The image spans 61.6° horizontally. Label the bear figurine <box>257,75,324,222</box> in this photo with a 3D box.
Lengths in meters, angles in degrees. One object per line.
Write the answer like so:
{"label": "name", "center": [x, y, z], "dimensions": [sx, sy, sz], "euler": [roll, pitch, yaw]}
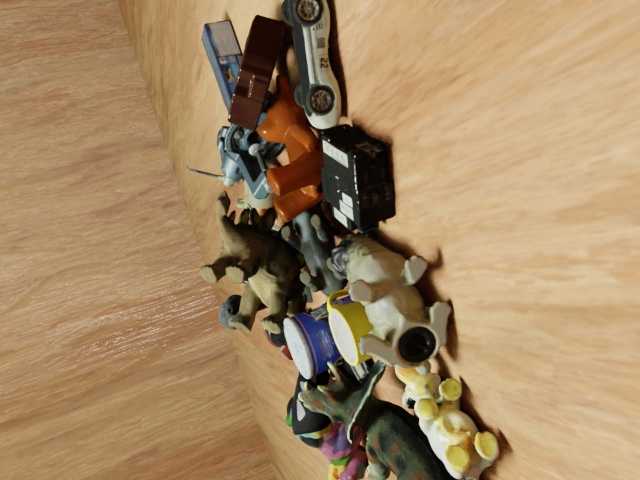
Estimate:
{"label": "bear figurine", "center": [-0.051, -0.149, 0.838], "dimensions": [0.196, 0.132, 0.120], "euler": [56, 168, 22]}

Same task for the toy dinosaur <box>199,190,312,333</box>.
{"label": "toy dinosaur", "center": [-0.081, 0.067, 0.957], "dimensions": [0.105, 0.198, 0.470], "euler": [9, 144, 24]}

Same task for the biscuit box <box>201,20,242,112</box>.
{"label": "biscuit box", "center": [-0.188, -0.352, 1.130], "dimensions": [0.202, 0.059, 0.063], "euler": [71, 160, 3]}

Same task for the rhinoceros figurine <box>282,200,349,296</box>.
{"label": "rhinoceros figurine", "center": [-0.002, -0.003, 0.880], "dimensions": [0.112, 0.073, 0.190], "euler": [22, -138, -57]}

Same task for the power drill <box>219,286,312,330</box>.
{"label": "power drill", "center": [-0.125, 0.141, 1.194], "dimensions": [0.086, 0.207, 0.232], "euler": [66, 164, -4]}

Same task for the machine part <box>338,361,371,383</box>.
{"label": "machine part", "center": [0.065, 0.240, 1.016], "dimensions": [0.084, 0.039, 0.138], "euler": [54, 154, 22]}

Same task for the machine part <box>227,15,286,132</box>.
{"label": "machine part", "center": [-0.105, -0.267, 0.864], "dimensions": [0.179, 0.056, 0.179], "euler": [-165, 90, -78]}

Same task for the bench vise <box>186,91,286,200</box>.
{"label": "bench vise", "center": [-0.131, -0.154, 1.000], "dimensions": [0.223, 0.129, 0.241], "euler": [-50, 44, 28]}

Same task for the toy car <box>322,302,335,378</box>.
{"label": "toy car", "center": [0.022, 0.202, 1.077], "dimensions": [0.202, 0.053, 0.089], "euler": [95, 154, -52]}

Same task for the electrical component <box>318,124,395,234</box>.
{"label": "electrical component", "center": [0.048, -0.079, 0.732], "dimensions": [0.115, 0.058, 0.134], "euler": [-132, 29, -52]}

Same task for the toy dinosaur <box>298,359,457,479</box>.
{"label": "toy dinosaur", "center": [0.133, 0.318, 0.755], "dimensions": [0.405, 0.131, 0.191], "euler": [39, 157, 42]}

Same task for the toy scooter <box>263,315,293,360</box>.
{"label": "toy scooter", "center": [-0.070, 0.232, 1.287], "dimensions": [0.183, 0.075, 0.135], "euler": [47, 180, -18]}

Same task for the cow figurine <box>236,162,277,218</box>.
{"label": "cow figurine", "center": [-0.134, -0.101, 1.179], "dimensions": [0.127, 0.085, 0.194], "euler": [50, 155, 35]}

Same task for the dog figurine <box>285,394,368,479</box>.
{"label": "dog figurine", "center": [0.021, 0.423, 1.109], "dimensions": [0.109, 0.191, 0.219], "euler": [11, 103, 62]}

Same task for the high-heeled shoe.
{"label": "high-heeled shoe", "center": [-0.043, 0.274, 1.040], "dimensions": [0.249, 0.145, 0.086], "euler": [27, 140, 52]}

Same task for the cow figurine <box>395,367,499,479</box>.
{"label": "cow figurine", "center": [0.158, 0.229, 0.703], "dimensions": [0.167, 0.068, 0.098], "euler": [59, 170, 38]}

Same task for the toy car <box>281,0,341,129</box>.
{"label": "toy car", "center": [-0.010, -0.254, 0.737], "dimensions": [0.074, 0.056, 0.201], "euler": [-133, 31, -63]}

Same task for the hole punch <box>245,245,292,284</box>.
{"label": "hole punch", "center": [-0.113, 0.046, 1.104], "dimensions": [0.142, 0.092, 0.115], "euler": [8, 91, 28]}

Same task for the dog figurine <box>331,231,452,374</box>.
{"label": "dog figurine", "center": [0.089, 0.078, 0.736], "dimensions": [0.191, 0.121, 0.172], "euler": [-127, 26, -77]}
